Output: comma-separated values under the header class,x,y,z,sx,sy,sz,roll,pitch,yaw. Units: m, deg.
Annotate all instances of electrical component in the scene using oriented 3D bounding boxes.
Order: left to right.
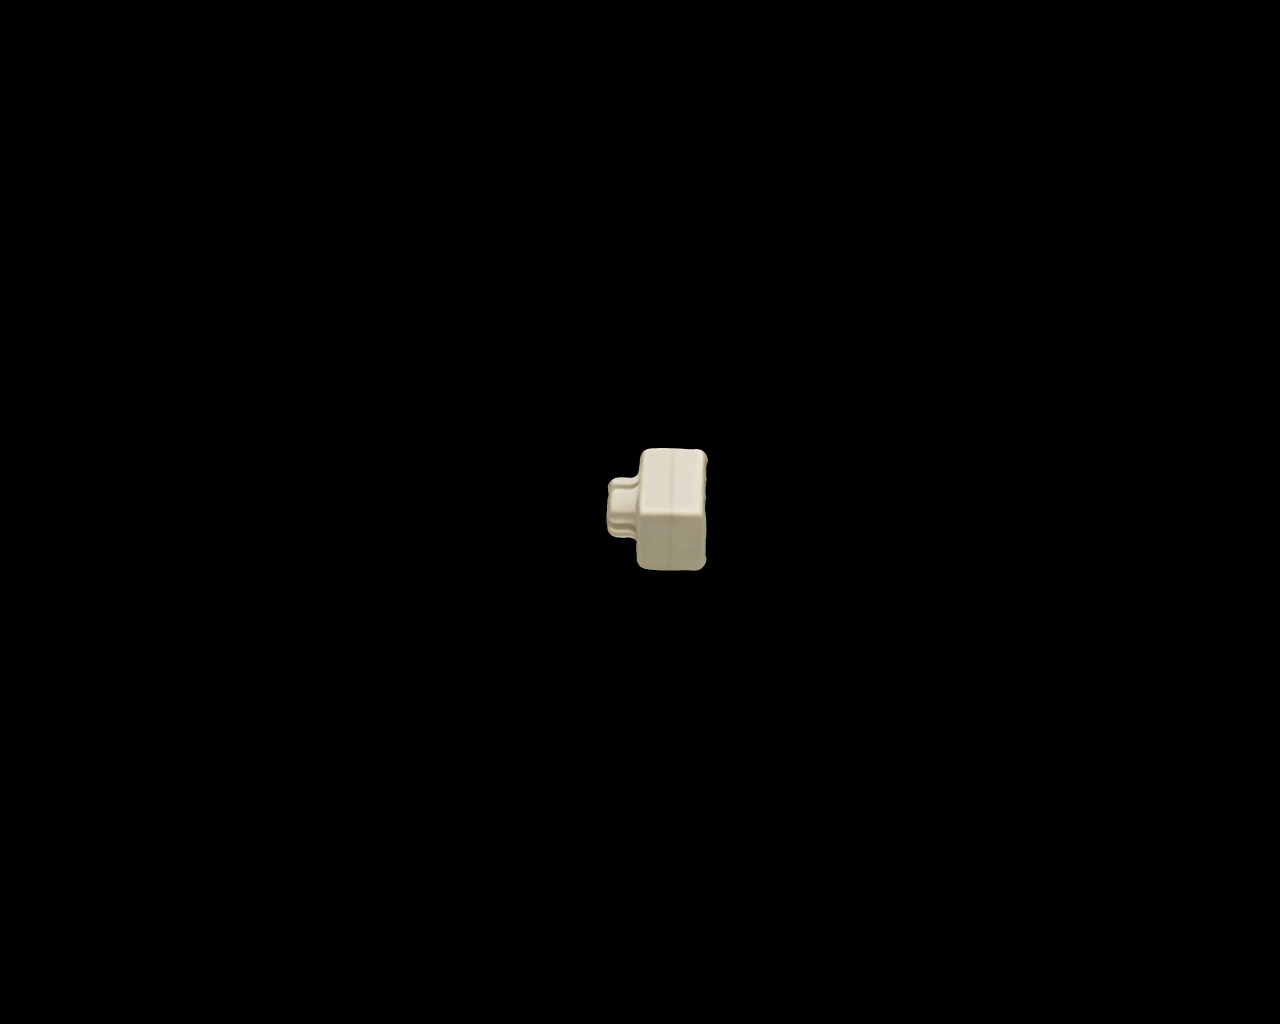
class,x,y,z,sx,sy,sz,roll,pitch,yaw
electrical component,0.001,-0.003,0.650,0.077,0.047,0.066,2,40,2
